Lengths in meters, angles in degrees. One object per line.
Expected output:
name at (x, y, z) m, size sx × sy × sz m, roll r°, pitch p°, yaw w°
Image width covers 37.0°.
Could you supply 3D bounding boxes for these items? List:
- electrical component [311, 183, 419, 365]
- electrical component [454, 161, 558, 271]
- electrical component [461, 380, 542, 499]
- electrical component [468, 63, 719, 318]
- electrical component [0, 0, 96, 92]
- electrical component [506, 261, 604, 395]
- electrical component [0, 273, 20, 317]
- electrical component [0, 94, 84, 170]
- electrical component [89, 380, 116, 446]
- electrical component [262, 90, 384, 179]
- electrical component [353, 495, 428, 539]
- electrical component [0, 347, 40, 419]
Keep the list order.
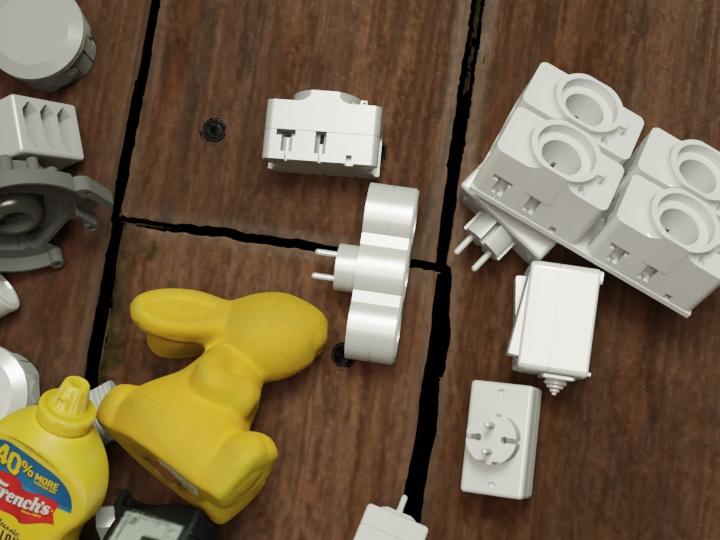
electrical component at (0.000, 0.000, 0.833) m, size 0.074 × 0.052 × 0.138 m, roll 8°, pitch 83°, yaw 4°
electrical component at (0.107, -0.033, 0.833) m, size 0.083 × 0.047 × 0.075 m, roll 44°, pitch 86°, yaw 8°
electrical component at (0.101, 0.125, 0.794) m, size 0.047 × 0.076 × 0.083 m, roll 4°, pitch 82°, yaw 20°
electrical component at (0.190, -0.064, 0.794) m, size 0.186 × 0.060 × 0.105 m, roll 30°, pitch 55°, yaw 1°
electrical component at (-0.258, -0.187, 0.874) m, size 0.080 × 0.051 × 0.080 m, roll 0°, pitch 82°, yaw 3°
electrical component at (0.144, 0.045, 0.814) m, size 0.061 × 0.061 × 0.096 m, roll 8°, pitch 83°, yaw 4°
electrical component at (-0.310, 0.032, 0.853) m, size 0.065 × 0.044 × 0.044 m, roll -36°, pitch 82°, yaw 3°
electrical component at (-0.274, -0.102, 0.861) m, size 0.077 × 0.066 × 0.047 m, roll -17°, pitch 81°, yaw 30°
electrical component at (-0.211, 0.119, 0.834) m, size 0.081 × 0.043 × 0.043 m, roll -28°, pitch 82°, yaw -1°
electrical component at (-0.028, -0.107, 0.850) m, size 0.089 × 0.050 × 0.055 m, roll 5°, pitch 83°, yaw 4°
electrical component at (0.020, 0.202, 0.798) m, size 0.047 × 0.083 × 0.075 m, roll 22°, pitch 46°, yaw 6°
electrical component at (-0.291, 0.098, 0.837) m, size 0.080 × 0.051 × 0.080 m, roll 0°, pitch 82°, yaw 3°
